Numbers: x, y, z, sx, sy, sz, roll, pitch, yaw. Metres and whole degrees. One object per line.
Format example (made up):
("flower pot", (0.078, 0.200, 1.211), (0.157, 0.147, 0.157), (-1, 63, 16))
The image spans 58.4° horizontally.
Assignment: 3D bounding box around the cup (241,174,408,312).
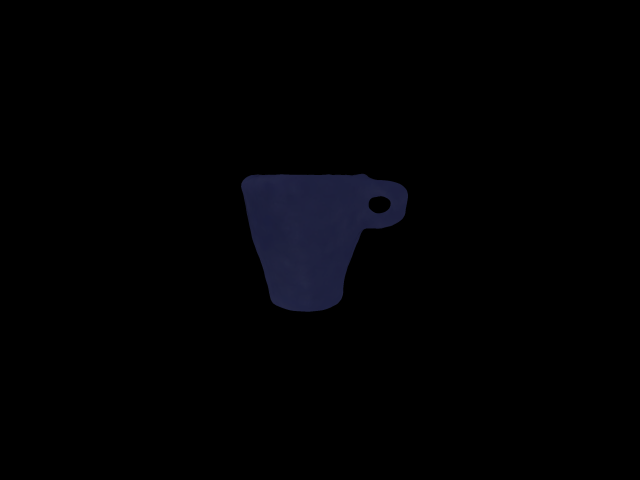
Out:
("cup", (0.004, 0.001, 0.400), (0.117, 0.095, 0.092), (3, 7, 22))
